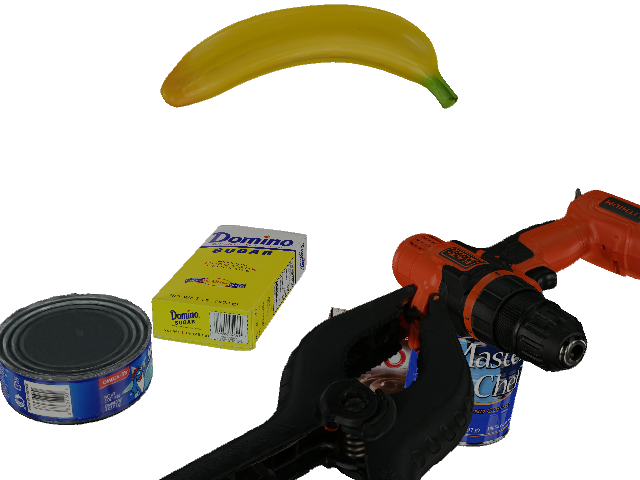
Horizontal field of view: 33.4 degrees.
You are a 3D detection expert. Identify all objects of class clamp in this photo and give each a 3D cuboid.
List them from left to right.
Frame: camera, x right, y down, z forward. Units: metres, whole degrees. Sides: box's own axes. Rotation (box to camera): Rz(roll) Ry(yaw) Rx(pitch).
[{"bbox_3d":[0.019,0.082,0.414,0.120,0.039,0.171,28,50,21],"label":"clamp"}]

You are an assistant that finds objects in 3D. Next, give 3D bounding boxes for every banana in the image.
[{"bbox_3d":[-0.006,-0.121,0.692,0.197,0.069,0.037,-2,-26,-13],"label":"banana"}]

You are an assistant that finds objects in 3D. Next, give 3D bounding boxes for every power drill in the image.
[{"bbox_3d":[0.171,0.023,0.768,0.187,0.057,0.185,-15,28,-27],"label":"power drill"}]

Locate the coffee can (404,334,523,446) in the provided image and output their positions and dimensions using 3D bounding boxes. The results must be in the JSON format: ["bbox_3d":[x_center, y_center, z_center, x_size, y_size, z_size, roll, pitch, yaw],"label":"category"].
[{"bbox_3d":[0.133,0.098,0.959,0.103,0.140,0.103,6,22,-3],"label":"coffee can"}]

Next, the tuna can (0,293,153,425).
[{"bbox_3d":[-0.137,0.065,0.598,0.086,0.034,0.086,1,28,-1],"label":"tuna can"}]

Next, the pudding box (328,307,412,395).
[{"bbox_3d":[0.057,0.127,1.161,0.113,0.090,0.039,9,23,-4],"label":"pudding box"}]

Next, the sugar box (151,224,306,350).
[{"bbox_3d":[-0.079,0.038,0.981,0.093,0.048,0.176,7,26,12],"label":"sugar box"}]
